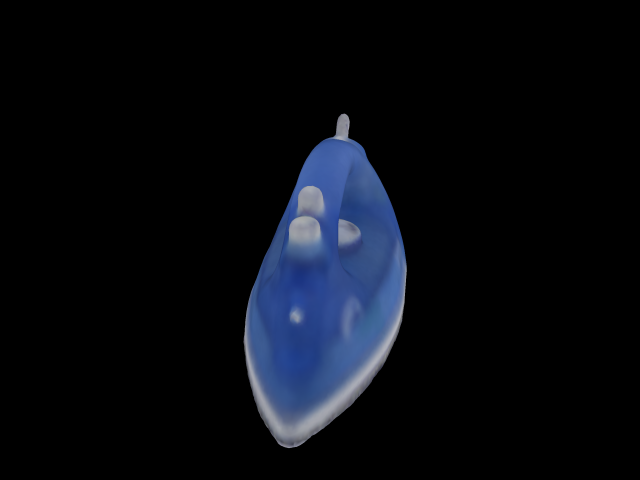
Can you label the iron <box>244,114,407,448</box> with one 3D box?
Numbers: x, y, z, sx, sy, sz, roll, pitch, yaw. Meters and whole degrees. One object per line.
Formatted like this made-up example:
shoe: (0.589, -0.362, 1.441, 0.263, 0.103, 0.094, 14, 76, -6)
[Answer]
iron: (0.004, 0.001, 0.400, 0.118, 0.141, 0.258, 3, 22, 7)
